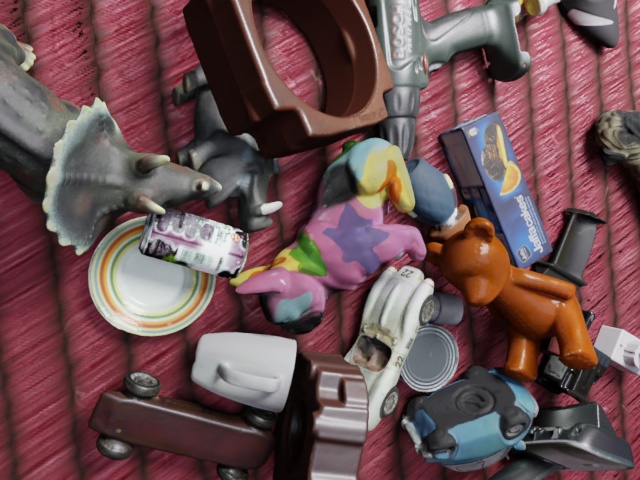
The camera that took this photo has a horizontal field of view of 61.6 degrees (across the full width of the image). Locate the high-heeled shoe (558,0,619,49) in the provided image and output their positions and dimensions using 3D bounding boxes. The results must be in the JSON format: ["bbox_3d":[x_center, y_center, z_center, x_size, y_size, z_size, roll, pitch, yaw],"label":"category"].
[{"bbox_3d":[0.375,-0.380,0.700,0.086,0.145,0.248,-38,101,-13],"label":"high-heeled shoe"}]

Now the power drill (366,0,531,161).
[{"bbox_3d":[0.152,-0.220,0.672,0.207,0.086,0.231,-13,96,-11],"label":"power drill"}]

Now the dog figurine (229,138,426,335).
[{"bbox_3d":[-0.001,-0.002,0.605,0.219,0.108,0.191,-18,99,-15],"label":"dog figurine"}]

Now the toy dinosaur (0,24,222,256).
[{"bbox_3d":[-0.283,-0.128,0.463,0.404,0.192,0.131,41,77,-16],"label":"toy dinosaur"}]

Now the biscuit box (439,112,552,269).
[{"bbox_3d":[0.230,-0.060,0.703,0.063,0.059,0.202,-28,100,-16],"label":"biscuit box"}]

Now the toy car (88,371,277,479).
[{"bbox_3d":[-0.144,0.204,0.588,0.202,0.053,0.089,22,98,-20],"label":"toy car"}]

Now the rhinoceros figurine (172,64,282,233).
[{"bbox_3d":[-0.099,-0.100,0.592,0.112,0.073,0.190,-13,93,-29],"label":"rhinoceros figurine"}]

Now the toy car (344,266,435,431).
[{"bbox_3d":[0.074,0.125,0.641,0.056,0.074,0.201,30,81,-48],"label":"toy car"}]

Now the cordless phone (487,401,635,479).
[{"bbox_3d":[0.279,0.285,0.674,0.184,0.146,0.089,-19,77,-29],"label":"cordless phone"}]

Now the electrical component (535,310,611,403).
[{"bbox_3d":[0.354,0.159,0.744,0.047,0.075,0.119,33,78,-15],"label":"electrical component"}]

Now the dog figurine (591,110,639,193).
[{"bbox_3d":[0.476,-0.093,0.777,0.191,0.121,0.172,6,86,-4],"label":"dog figurine"}]

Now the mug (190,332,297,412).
[{"bbox_3d":[-0.085,0.142,0.584,0.107,0.109,0.080,12,93,-5],"label":"mug"}]

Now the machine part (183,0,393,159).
[{"bbox_3d":[-0.027,-0.196,0.564,0.201,0.087,0.201,-25,96,-46],"label":"machine part"}]

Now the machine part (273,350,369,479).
[{"bbox_3d":[-0.006,0.205,0.576,0.056,0.179,0.179,11,88,-15],"label":"machine part"}]

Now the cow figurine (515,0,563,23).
[{"bbox_3d":[0.267,-0.380,0.705,0.098,0.068,0.167,-33,104,-20],"label":"cow figurine"}]

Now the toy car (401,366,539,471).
[{"bbox_3d":[0.191,0.239,0.678,0.162,0.109,0.102,-22,116,-8],"label":"toy car"}]

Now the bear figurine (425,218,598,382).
[{"bbox_3d":[0.218,0.069,0.635,0.195,0.120,0.132,30,52,-24],"label":"bear figurine"}]

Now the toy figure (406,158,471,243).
[{"bbox_3d":[0.156,-0.035,0.681,0.154,0.064,0.058,48,39,-18],"label":"toy figure"}]

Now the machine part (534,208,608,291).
[{"bbox_3d":[0.350,0.020,0.758,0.084,0.039,0.139,29,84,-12],"label":"machine part"}]
